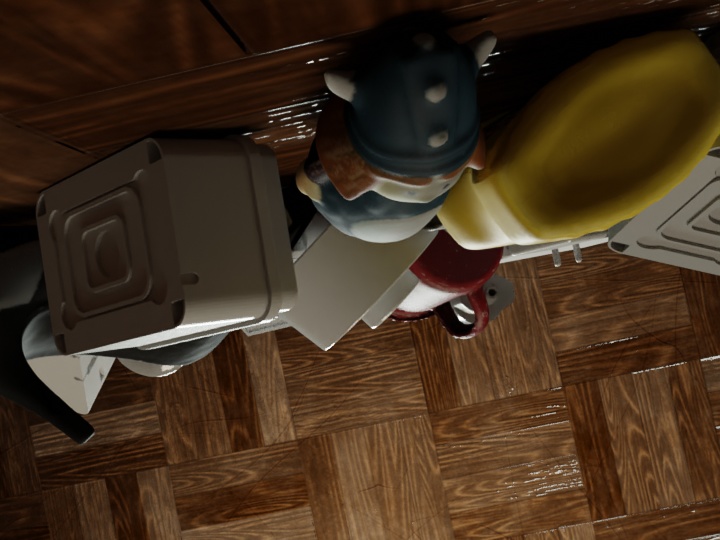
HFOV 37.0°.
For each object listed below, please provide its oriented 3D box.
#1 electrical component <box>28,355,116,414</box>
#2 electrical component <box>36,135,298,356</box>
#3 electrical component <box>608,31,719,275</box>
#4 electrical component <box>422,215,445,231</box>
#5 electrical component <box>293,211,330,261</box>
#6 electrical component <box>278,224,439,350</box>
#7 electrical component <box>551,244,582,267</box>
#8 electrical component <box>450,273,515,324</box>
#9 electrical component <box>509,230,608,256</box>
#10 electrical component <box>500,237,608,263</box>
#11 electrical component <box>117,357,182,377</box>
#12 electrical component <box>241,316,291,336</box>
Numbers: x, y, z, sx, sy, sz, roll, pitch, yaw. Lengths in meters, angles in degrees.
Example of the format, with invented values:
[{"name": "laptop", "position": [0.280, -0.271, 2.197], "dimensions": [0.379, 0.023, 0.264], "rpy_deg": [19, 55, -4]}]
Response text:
[{"name": "electrical component", "position": [-0.172, 0.034, 0.625], "dimensions": [0.050, 0.055, 0.089], "rpy_deg": [17, 145, 3]}, {"name": "electrical component", "position": [-0.085, -0.008, 0.463], "dimensions": [0.057, 0.078, 0.113], "rpy_deg": [-5, 174, -43]}, {"name": "electrical component", "position": [0.165, -0.047, 0.474], "dimensions": [0.078, 0.057, 0.113], "rpy_deg": [12, 157, -7]}, {"name": "electrical component", "position": [0.074, -0.050, 0.603], "dimensions": [0.079, 0.044, 0.077], "rpy_deg": [-14, 177, 40]}, {"name": "electrical component", "position": [-0.049, -0.020, 0.718], "dimensions": [0.043, 0.043, 0.081], "rpy_deg": [-13, 177, 26]}, {"name": "electrical component", "position": [0.000, 0.000, 0.636], "dimensions": [0.108, 0.060, 0.108], "rpy_deg": [-46, -179, 2]}, {"name": "electrical component", "position": [0.137, -0.041, 0.744], "dimensions": [0.083, 0.075, 0.047], "rpy_deg": [-10, 177, -28]}, {"name": "electrical component", "position": [0.087, 0.020, 0.816], "dimensions": [0.043, 0.043, 0.081], "rpy_deg": [-11, 177, -13]}, {"name": "electrical component", "position": [0.128, -0.048, 0.662], "dimensions": [0.077, 0.065, 0.047], "rpy_deg": [-9, 176, -41]}, {"name": "electrical component", "position": [0.139, -0.043, 0.858], "dimensions": [0.186, 0.060, 0.105], "rpy_deg": [-10, 177, -31]}, {"name": "electrical component", "position": [-0.118, 0.031, 0.639], "dimensions": [0.048, 0.048, 0.062], "rpy_deg": [-12, -159, 11]}, {"name": "electrical component", "position": [-0.079, 0.006, 0.837], "dimensions": [0.063, 0.078, 0.121], "rpy_deg": [-43, -168, -25]}]
